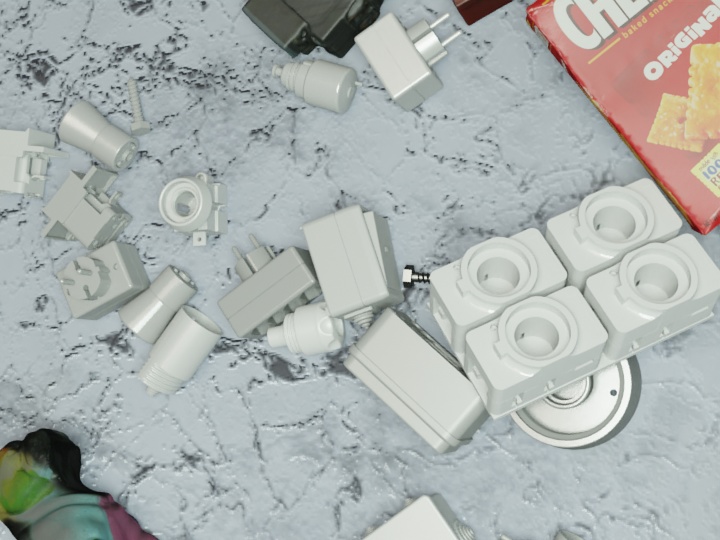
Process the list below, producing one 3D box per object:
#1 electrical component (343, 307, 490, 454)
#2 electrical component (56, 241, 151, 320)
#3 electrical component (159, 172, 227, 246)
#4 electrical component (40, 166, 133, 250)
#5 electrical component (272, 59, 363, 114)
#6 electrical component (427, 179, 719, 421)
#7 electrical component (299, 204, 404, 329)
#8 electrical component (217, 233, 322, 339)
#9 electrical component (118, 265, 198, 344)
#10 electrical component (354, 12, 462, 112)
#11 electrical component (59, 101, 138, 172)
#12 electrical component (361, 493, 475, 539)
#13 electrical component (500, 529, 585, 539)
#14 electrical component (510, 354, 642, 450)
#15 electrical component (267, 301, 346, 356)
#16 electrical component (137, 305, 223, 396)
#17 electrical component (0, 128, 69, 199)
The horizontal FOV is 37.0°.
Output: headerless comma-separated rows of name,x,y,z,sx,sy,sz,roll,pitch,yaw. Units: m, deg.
electrical component,0.050,0.088,0.853,0.113,0.078,0.057,42,95,17
electrical component,-0.236,0.008,0.951,0.066,0.077,0.047,-28,78,13
electrical component,-0.144,-0.055,0.939,0.048,0.055,0.066,-3,84,17
electrical component,-0.246,-0.051,0.978,0.064,0.042,0.081,42,99,15
electrical component,-0.039,-0.161,0.923,0.078,0.040,0.040,19,91,18
electrical component,0.156,0.017,0.785,0.186,0.060,0.105,-24,62,-10
electrical component,0.000,0.000,0.884,0.061,0.062,0.096,-20,79,12
electrical component,-0.082,0.005,0.918,0.083,0.047,0.075,-36,76,11
electrical component,-0.175,0.028,0.949,0.065,0.044,0.044,-47,74,4
electrical component,0.048,-0.183,0.894,0.077,0.047,0.065,-34,76,12
electrical component,-0.236,-0.119,0.982,0.065,0.044,0.044,33,95,13
electrical component,0.049,0.236,0.854,0.100,0.048,0.099,-38,75,11
electrical component,0.138,0.234,0.829,0.079,0.044,0.077,31,95,18
electrical component,0.160,0.086,0.827,0.108,0.060,0.108,-2,85,17
electrical component,-0.047,0.051,0.904,0.062,0.043,0.043,-13,81,17
electrical component,-0.160,0.076,0.938,0.043,0.043,0.081,38,97,17
electrical component,-0.320,-0.100,1.006,0.081,0.042,0.063,7,89,19
